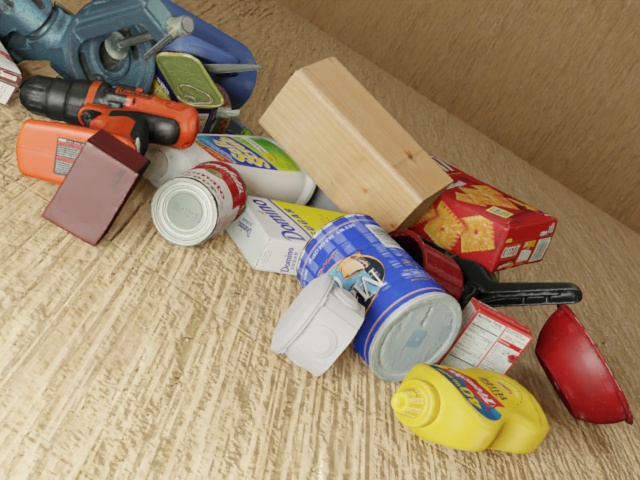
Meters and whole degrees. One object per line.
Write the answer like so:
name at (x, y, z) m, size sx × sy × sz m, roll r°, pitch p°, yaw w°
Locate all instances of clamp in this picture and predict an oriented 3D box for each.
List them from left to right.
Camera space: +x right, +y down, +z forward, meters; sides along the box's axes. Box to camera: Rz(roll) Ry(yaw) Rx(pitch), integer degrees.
clamp at (0.170, 0.077, 1.224) m, size 0.210 × 0.164 × 0.036 m, roll 23°, pitch -35°, yaw 42°

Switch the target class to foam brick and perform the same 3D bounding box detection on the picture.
foam brick at (-0.187, -0.044, 0.896) m, size 0.053 × 0.078 × 0.051 m, roll 33°, pitch 14°, yaw -7°

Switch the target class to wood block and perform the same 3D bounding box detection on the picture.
wood block at (0.041, -0.104, 1.237) m, size 0.206 × 0.090 × 0.090 m, roll 47°, pitch 36°, yaw 8°

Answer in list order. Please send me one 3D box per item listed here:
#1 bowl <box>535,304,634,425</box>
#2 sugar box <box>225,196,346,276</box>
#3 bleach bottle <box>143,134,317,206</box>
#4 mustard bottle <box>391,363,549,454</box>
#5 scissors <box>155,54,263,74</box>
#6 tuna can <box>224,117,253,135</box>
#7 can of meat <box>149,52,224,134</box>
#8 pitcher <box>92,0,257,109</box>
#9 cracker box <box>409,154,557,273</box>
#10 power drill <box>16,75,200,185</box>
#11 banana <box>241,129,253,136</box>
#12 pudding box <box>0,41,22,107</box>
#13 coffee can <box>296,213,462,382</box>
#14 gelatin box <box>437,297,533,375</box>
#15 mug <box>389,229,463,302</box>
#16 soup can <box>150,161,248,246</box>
bowl at (0.294, 0.153, 1.230) m, size 0.162 × 0.055 × 0.162 m, roll 60°, pitch 3°, yaw -5°
sugar box at (-0.007, 0.001, 1.130) m, size 0.175 × 0.048 × 0.093 m, roll 12°, pitch 26°, yaw -37°
bleach bottle at (-0.108, -0.074, 1.175) m, size 0.103 × 0.068 × 0.250 m, roll 43°, pitch 21°, yaw 22°
mustard bottle at (0.126, 0.151, 0.965) m, size 0.191 × 0.058 × 0.096 m, roll 14°, pitch 24°, yaw -50°
scissors at (-0.175, -0.214, 1.248) m, size 0.096 × 0.202 × 0.016 m, roll 72°, pitch 7°, yaw -45°
tuna can at (-0.131, -0.144, 1.383) m, size 0.086 × 0.034 × 0.086 m, roll 31°, pitch 16°, yaw -10°
can of meat at (-0.161, -0.152, 1.223) m, size 0.057 × 0.084 × 0.102 m, roll -3°, pitch 45°, yaw -34°
pitcher at (-0.180, -0.237, 1.388) m, size 0.242 × 0.145 × 0.149 m, roll 13°, pitch 44°, yaw -59°
cracker box at (0.179, -0.040, 1.385) m, size 0.214 × 0.072 × 0.163 m, roll 31°, pitch 21°, yaw 29°
power drill at (-0.218, -0.107, 1.006) m, size 0.184 × 0.057 × 0.187 m, roll 11°, pitch 23°, yaw 2°
banana at (-0.053, -0.115, 1.411) m, size 0.197 × 0.037 × 0.069 m, roll -20°, pitch 93°, yaw -77°
pudding box at (-0.355, -0.186, 1.060) m, size 0.089 × 0.039 × 0.114 m, roll 18°, pitch 21°, yaw -43°
coffee can at (0.055, 0.054, 1.033) m, size 0.102 × 0.103 × 0.140 m, roll 17°, pitch 23°, yaw -45°
gelatin box at (0.163, 0.112, 1.098) m, size 0.073 × 0.089 × 0.030 m, roll 27°, pitch 17°, yaw -21°
mug at (0.107, 0.055, 1.185) m, size 0.081 × 0.093 × 0.117 m, roll 26°, pitch 46°, yaw -42°
soup can at (-0.116, -0.036, 1.031) m, size 0.068 × 0.068 × 0.102 m, roll 34°, pitch 17°, yaw 3°
